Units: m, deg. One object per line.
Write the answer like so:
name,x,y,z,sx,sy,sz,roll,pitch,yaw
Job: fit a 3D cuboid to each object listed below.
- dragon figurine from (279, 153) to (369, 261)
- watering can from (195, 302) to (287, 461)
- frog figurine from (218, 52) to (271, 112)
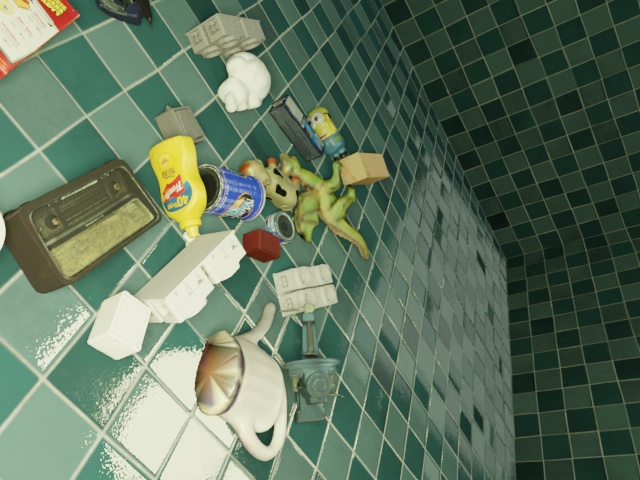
dragon figurine,0.004,-0.074,1.471,0.246,0.121,0.408,-35,102,-43
watering can,-0.142,0.243,1.010,0.221,0.103,0.356,44,27,-44
frog figurine,-0.191,-0.390,1.283,0.163,0.122,0.134,-80,161,-59
